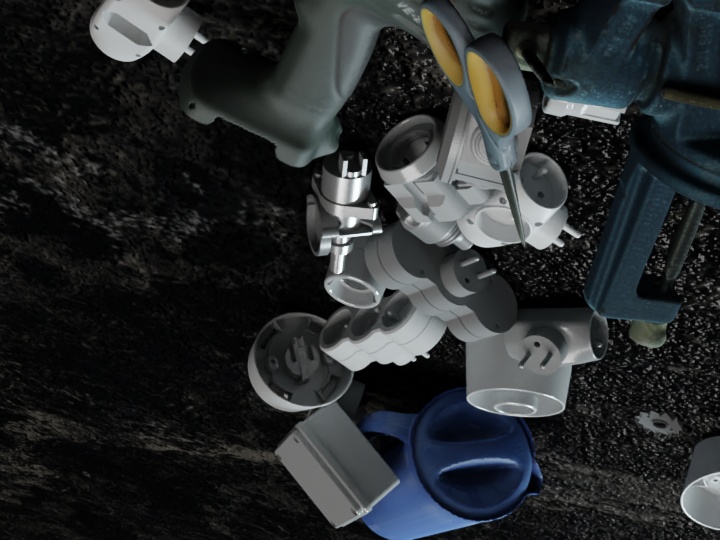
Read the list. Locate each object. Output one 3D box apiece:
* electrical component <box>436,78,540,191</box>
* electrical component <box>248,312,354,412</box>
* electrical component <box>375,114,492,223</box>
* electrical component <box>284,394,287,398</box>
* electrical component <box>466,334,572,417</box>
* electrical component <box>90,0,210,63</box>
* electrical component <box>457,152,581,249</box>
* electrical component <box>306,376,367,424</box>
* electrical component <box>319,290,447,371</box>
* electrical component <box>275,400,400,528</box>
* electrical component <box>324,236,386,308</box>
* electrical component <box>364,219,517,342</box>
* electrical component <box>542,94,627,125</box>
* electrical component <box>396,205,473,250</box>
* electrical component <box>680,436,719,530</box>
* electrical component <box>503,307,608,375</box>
[{"bbox_3d":[0.081,-0.090,0.685,0.051,0.080,0.080,14,150,1],"label":"electrical component"},{"bbox_3d":[-0.059,0.090,1.044,0.099,0.099,0.064,26,156,-10],"label":"electrical component"},{"bbox_3d":[0.048,-0.072,0.756,0.078,0.058,0.057,-1,145,44],"label":"electrical component"},{"bbox_3d":[-0.059,0.104,1.102,0.048,0.062,0.048,15,150,9],"label":"electrical component"},{"bbox_3d":[0.145,0.098,0.992,0.099,0.064,0.099,7,158,3],"label":"electrical component"},{"bbox_3d":[-0.132,-0.166,0.724,0.079,0.043,0.077,33,148,-21],"label":"electrical component"},{"bbox_3d":[0.122,-0.040,0.776,0.079,0.044,0.077,31,148,-17],"label":"electrical component"},{"bbox_3d":[-0.016,0.164,1.184,0.074,0.052,0.138,22,150,-3],"label":"electrical component"},{"bbox_3d":[0.032,0.063,0.990,0.074,0.052,0.138,37,146,-26],"label":"electrical component"},{"bbox_3d":[-0.025,0.196,1.082,0.108,0.056,0.108,50,156,7],"label":"electrical component"},{"bbox_3d":[0.000,0.000,0.912,0.055,0.047,0.055,15,150,9],"label":"electrical component"},{"bbox_3d":[0.077,0.004,0.867,0.138,0.052,0.074,35,147,-24],"label":"electrical component"},{"bbox_3d":[0.139,-0.111,0.658,0.046,0.040,0.040,14,150,0],"label":"electrical component"},{"bbox_3d":[0.062,-0.038,0.817,0.062,0.043,0.043,35,147,-27],"label":"electrical component"},{"bbox_3d":[0.355,0.199,1.006,0.099,0.064,0.099,15,150,9],"label":"electrical component"},{"bbox_3d":[0.156,0.061,0.890,0.077,0.079,0.043,-2,114,33],"label":"electrical component"}]
